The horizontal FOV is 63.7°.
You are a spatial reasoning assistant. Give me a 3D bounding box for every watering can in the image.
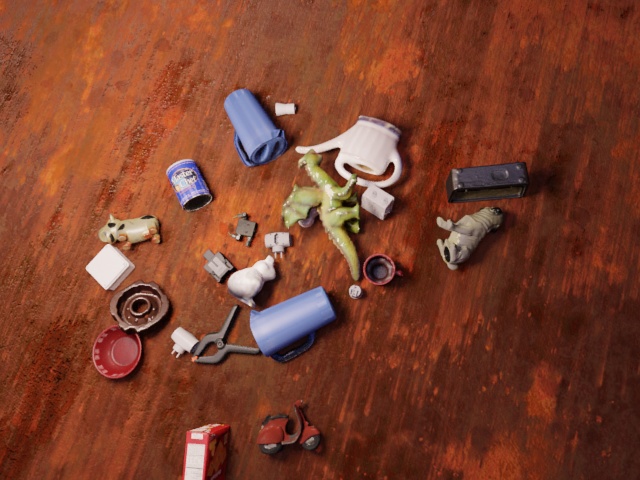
[{"bbox_3d":[0.113,-0.299,1.638,0.349,0.103,0.226,25,80,14],"label":"watering can"}]

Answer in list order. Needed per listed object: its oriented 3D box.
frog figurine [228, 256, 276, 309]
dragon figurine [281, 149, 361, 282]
[{"bbox_3d":[-0.203,0.111,1.563,0.122,0.137,0.160,28,83,-3],"label":"frog figurine"},{"bbox_3d":[0.005,-0.079,1.561,0.243,0.121,0.412,-1,85,-2],"label":"dragon figurine"}]
